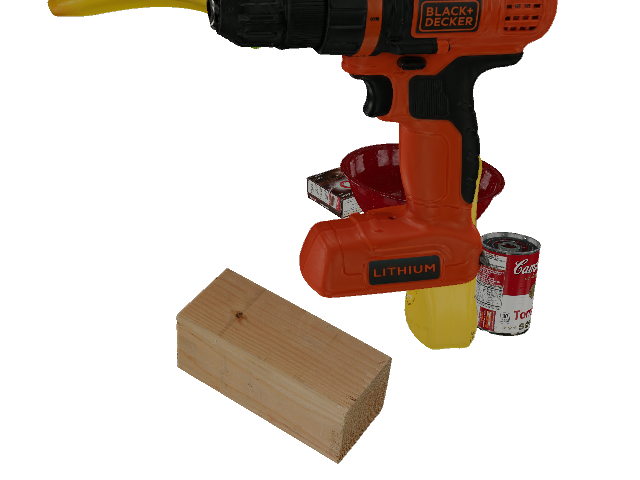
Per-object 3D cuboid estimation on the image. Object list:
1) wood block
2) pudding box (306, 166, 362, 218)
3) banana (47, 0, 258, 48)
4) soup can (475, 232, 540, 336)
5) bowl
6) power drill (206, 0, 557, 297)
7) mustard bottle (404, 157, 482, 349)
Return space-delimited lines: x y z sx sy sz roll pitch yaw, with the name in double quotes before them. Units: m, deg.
"wood block" -0.040 0.126 1.104 0.206 0.090 0.090 28 48 21
"pudding box" 0.049 -0.079 1.617 0.113 0.039 0.090 -22 35 -30
"banana" -0.132 -0.207 0.902 0.198 0.069 0.037 10 -41 16
"soup can" 0.210 0.049 1.213 0.068 0.102 0.068 3 19 -1
"bowl" 0.098 -0.044 1.054 0.162 0.055 0.162 4 24 -2
"power drill" 0.030 -0.062 0.577 0.184 0.188 0.057 -4 31 -13
"mustard bottle" 0.097 -0.016 0.847 0.058 0.192 0.096 -2 26 -1
